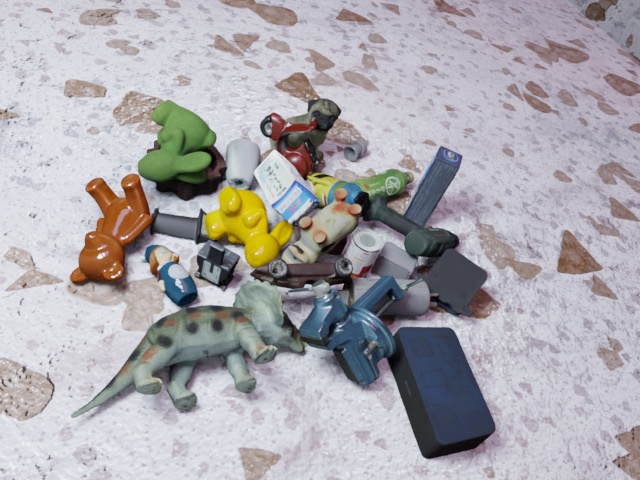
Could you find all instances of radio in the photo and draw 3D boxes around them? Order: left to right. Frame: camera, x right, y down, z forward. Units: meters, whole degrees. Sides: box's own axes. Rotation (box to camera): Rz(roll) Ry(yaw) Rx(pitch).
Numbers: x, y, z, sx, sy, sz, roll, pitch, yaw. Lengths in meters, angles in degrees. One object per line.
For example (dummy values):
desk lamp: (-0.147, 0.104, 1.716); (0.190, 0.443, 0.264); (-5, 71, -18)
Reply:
radio: (0.221, 0.274, 1.002); (0.131, 0.073, 0.230); (0, 51, -21)

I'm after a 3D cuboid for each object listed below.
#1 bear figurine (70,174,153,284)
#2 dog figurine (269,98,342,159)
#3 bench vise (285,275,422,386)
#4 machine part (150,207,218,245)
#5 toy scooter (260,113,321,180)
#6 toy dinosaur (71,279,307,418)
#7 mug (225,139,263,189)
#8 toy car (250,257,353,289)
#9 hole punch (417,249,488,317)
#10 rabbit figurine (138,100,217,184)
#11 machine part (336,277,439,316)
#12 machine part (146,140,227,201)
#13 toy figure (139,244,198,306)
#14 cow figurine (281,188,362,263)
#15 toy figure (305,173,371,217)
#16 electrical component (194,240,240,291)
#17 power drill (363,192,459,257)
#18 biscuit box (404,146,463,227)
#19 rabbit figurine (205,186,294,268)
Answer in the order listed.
bear figurine: (-0.401, -0.018, 1.007); (0.120, 0.131, 0.196); (-3, 38, 18)
dog figurine: (-0.046, -0.292, 1.339); (0.172, 0.190, 0.121); (23, 45, 3)
bench vise: (0.077, 0.136, 0.995); (0.240, 0.129, 0.223); (-39, 99, -31)
machine part: (-0.283, -0.033, 1.122); (0.139, 0.039, 0.084); (6, 56, -18)
toy scooter: (-0.052, -0.223, 1.268); (0.135, 0.183, 0.075); (-14, 24, 23)
toy dinosaur: (-0.206, 0.171, 0.914); (0.405, 0.131, 0.192); (-6, 39, -19)
mug: (-0.175, -0.166, 1.263); (0.109, 0.081, 0.107); (26, 51, -29)
toy car: (-0.032, 0.068, 1.019); (0.202, 0.089, 0.053); (0, 74, -29)
hole punch: (0.292, 0.098, 1.191); (0.142, 0.092, 0.116); (39, 77, 12)
rabbit figurine: (-0.306, -0.179, 1.137); (0.159, 0.121, 0.170); (29, 61, -2)
machine part: (0.136, 0.117, 1.108); (0.243, 0.079, 0.079); (5, 48, -16)
machine part: (-0.305, -0.168, 1.224); (0.179, 0.056, 0.179); (11, 45, -11)
toy figure: (-0.287, 0.058, 1.025); (0.155, 0.058, 0.064); (49, 12, 26)
cow figurine: (-0.002, -0.003, 1.107); (0.195, 0.127, 0.086); (-41, 68, -14)
toy figure: (0.039, -0.103, 1.248); (0.180, 0.082, 0.089); (18, 20, 37)
electrical component: (-0.197, 0.037, 1.031); (0.075, 0.119, 0.048); (25, 46, 6)
power drill: (0.213, -0.028, 1.256); (0.207, 0.086, 0.232); (39, 23, 17)
biscuit box: (0.269, -0.125, 1.292); (0.063, 0.202, 0.059); (25, 43, 1)
rabbit figurine: (-0.135, -0.007, 1.090); (0.162, 0.122, 0.173); (13, 35, -47)
